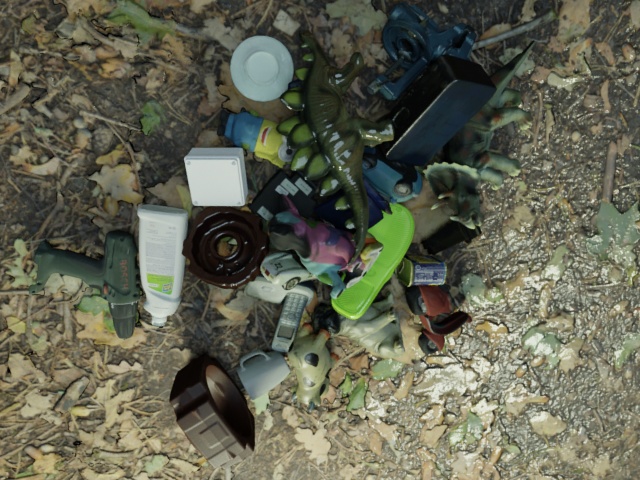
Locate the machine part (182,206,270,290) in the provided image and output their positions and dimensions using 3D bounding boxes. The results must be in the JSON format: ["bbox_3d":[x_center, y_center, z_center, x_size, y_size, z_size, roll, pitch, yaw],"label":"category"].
[{"bbox_3d":[-0.190,0.015,1.099,0.179,0.056,0.179,-1,72,4],"label":"machine part"}]

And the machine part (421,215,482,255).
[{"bbox_3d":[0.299,-0.011,1.222,0.139,0.039,0.084,-27,110,-4],"label":"machine part"}]

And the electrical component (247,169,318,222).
[{"bbox_3d":[-0.070,-0.083,1.138,0.134,0.058,0.115,-46,106,2],"label":"electrical component"}]

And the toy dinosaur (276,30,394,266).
[{"bbox_3d":[0.030,-0.192,1.015,0.199,0.105,0.471,-19,80,-8],"label":"toy dinosaur"}]

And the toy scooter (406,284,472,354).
[{"bbox_3d":[0.279,0.166,1.236,0.135,0.075,0.183,-19,107,-5],"label":"toy scooter"}]

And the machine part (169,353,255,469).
[{"bbox_3d":[-0.224,0.358,1.128,0.087,0.201,0.200,-33,105,3],"label":"machine part"}]

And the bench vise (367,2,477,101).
[{"bbox_3d":[0.195,-0.357,1.082,0.223,0.129,0.240,46,74,-7],"label":"bench vise"}]

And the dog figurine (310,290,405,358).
[{"bbox_3d":[0.087,0.210,1.213,0.191,0.121,0.172,-14,102,9],"label":"dog figurine"}]

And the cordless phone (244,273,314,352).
[{"bbox_3d":[-0.102,0.150,1.169,0.147,0.089,0.184,14,103,-12],"label":"cordless phone"}]

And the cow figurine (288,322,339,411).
[{"bbox_3d":[-0.019,0.288,1.183,0.127,0.086,0.194,-49,142,-29],"label":"cow figurine"}]

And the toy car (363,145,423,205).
[{"bbox_3d":[0.131,-0.129,1.139,0.161,0.109,0.103,29,126,-10],"label":"toy car"}]

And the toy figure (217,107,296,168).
[{"bbox_3d":[-0.115,-0.212,1.093,0.180,0.089,0.082,17,118,-3],"label":"toy figure"}]

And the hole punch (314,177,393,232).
[{"bbox_3d":[0.064,-0.068,1.110,0.142,0.116,0.092,45,58,-27],"label":"hole punch"}]

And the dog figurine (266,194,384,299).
[{"bbox_3d":[-0.002,-0.003,1.075,0.219,0.191,0.108,41,125,14],"label":"dog figurine"}]

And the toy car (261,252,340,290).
[{"bbox_3d":[-0.034,0.054,1.119,0.201,0.074,0.056,-9,133,-44],"label":"toy car"}]

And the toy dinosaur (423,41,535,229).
[{"bbox_3d":[0.334,-0.228,1.148,0.192,0.131,0.404,7,94,-11],"label":"toy dinosaur"}]

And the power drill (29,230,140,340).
[{"bbox_3d":[-0.474,0.088,1.098,0.207,0.086,0.231,10,100,-6],"label":"power drill"}]

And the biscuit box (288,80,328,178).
[{"bbox_3d":[-0.004,-0.231,1.096,0.063,0.059,0.202,-21,92,-4],"label":"biscuit box"}]

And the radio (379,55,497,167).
[{"bbox_3d":[0.220,-0.248,1.060,0.131,0.073,0.229,2,143,-38],"label":"radio"}]

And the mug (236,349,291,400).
[{"bbox_3d":[-0.127,0.283,1.192,0.107,0.081,0.109,-27,117,-11],"label":"mug"}]
